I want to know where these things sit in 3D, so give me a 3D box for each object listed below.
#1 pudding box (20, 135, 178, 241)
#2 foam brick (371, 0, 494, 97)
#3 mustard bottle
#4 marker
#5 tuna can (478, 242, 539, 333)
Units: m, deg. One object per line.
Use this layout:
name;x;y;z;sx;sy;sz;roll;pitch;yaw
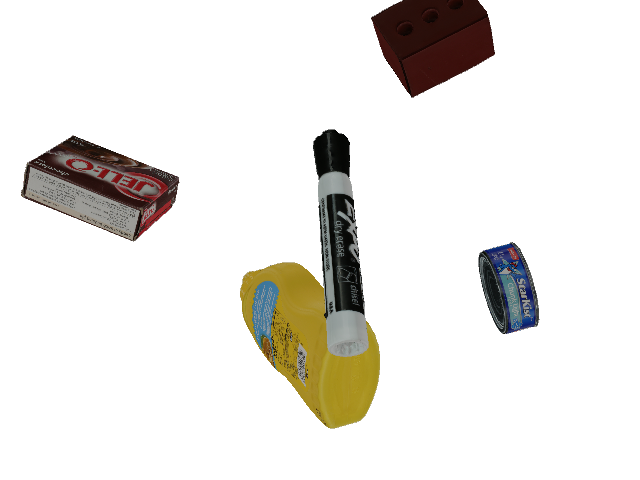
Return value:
pudding box;-0.194;-0.048;0.951;0.113;0.039;0.090;20;23;6
foam brick;0.089;-0.160;0.833;0.078;0.053;0.051;-28;-33;-1
mustard bottle;-0.020;0.073;0.912;0.058;0.096;0.192;-12;28;-26
marker;0.009;-0.002;0.516;0.020;0.121;0.020;-3;-30;-2
tuna can;0.182;0.047;1.041;0.033;0.086;0.086;-15;1;-3
